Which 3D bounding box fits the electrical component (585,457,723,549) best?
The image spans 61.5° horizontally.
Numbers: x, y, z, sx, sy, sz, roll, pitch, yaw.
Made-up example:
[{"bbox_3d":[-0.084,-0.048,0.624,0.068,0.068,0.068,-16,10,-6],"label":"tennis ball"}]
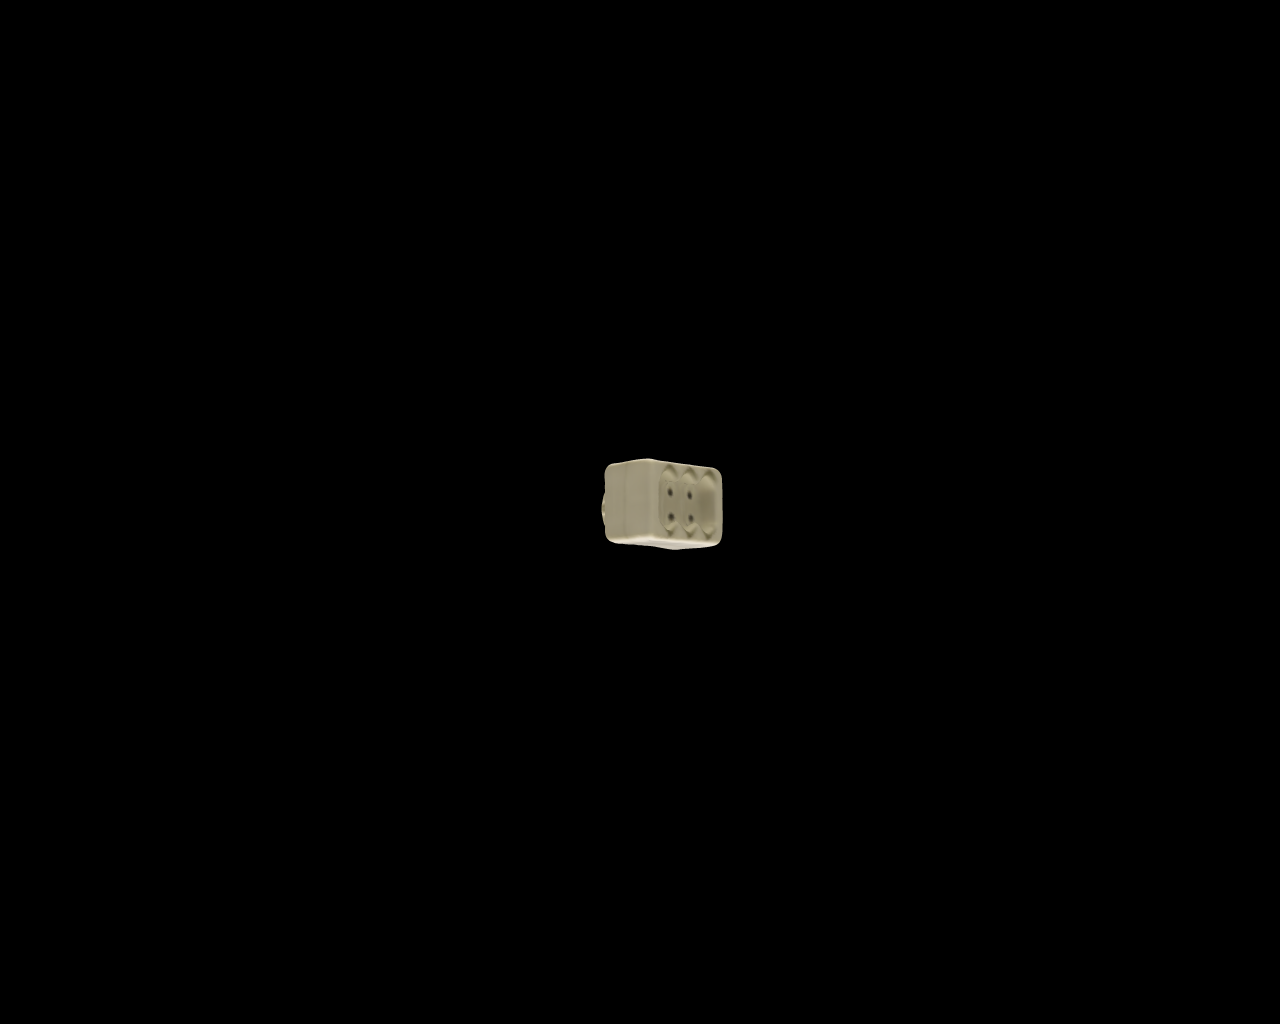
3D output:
[{"bbox_3d":[0.001,-0.003,0.650,0.076,0.047,0.066,-6,-9,43],"label":"electrical component"}]
